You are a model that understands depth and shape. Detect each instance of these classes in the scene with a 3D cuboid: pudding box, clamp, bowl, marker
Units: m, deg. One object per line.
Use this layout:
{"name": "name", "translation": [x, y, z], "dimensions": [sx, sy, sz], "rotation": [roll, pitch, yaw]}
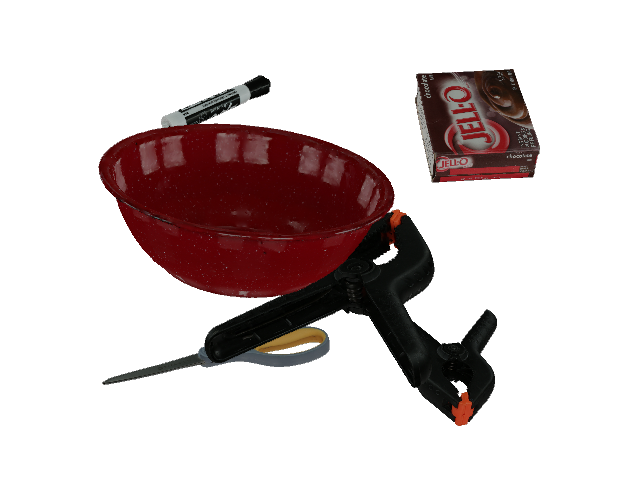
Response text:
{"name": "pudding box", "translation": [0.133, -0.101, 0.930], "dimensions": [0.090, 0.039, 0.113], "rotation": [-3, 44, -4]}
{"name": "clamp", "translation": [0.139, 0.118, 1.070], "dimensions": [0.120, 0.039, 0.171], "rotation": [-8, 35, -9]}
{"name": "bowl", "translation": [-0.042, -0.013, 0.594], "dimensions": [0.162, 0.055, 0.162], "rotation": [6, 24, -3]}
{"name": "marker", "translation": [-0.094, -0.127, 0.988], "dimensions": [0.120, 0.020, 0.020], "rotation": [-30, 18, -34]}
{"name": "clamp", "translation": [0.018, 0.037, 0.792], "dimensions": [0.165, 0.036, 0.209], "rotation": [1, 29, 17]}

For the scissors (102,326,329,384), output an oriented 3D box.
{"name": "scissors", "translation": [-0.093, 0.093, 0.966], "dimensions": [0.201, 0.016, 0.096], "rotation": [-5, 29, -5]}
